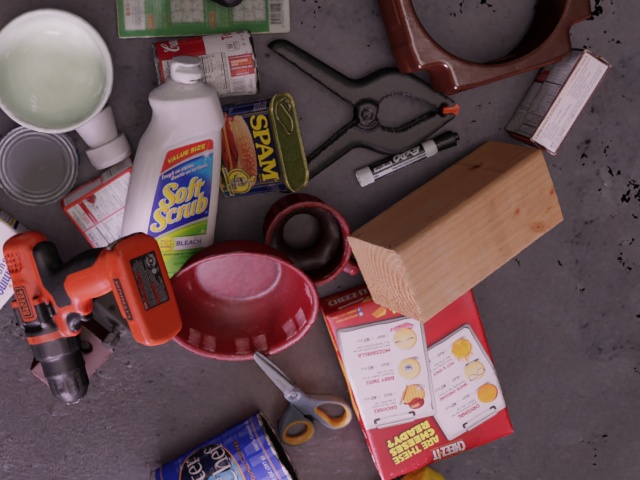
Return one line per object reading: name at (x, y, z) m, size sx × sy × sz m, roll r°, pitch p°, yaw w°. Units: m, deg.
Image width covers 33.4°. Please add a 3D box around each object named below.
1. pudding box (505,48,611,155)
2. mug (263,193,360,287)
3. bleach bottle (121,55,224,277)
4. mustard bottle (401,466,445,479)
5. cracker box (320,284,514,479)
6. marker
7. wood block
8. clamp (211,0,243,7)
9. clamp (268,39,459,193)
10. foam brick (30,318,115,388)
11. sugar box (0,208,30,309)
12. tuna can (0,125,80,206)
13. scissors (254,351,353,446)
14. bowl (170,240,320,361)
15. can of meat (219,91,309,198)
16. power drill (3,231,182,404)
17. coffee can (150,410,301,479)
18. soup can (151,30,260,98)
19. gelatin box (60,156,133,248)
pudding box at (0.254, -0.151, 1.148) m, size 0.039 × 0.090 × 0.113 m, roll 27°, pitch 98°, yaw -14°
mug at (-0.008, 0.001, 1.149) m, size 0.117 × 0.081 × 0.093 m, roll 28°, pitch 98°, yaw -14°
bleach bottle at (-0.152, -0.061, 1.076) m, size 0.102 × 0.068 × 0.251 m, roll -5°, pitch 119°, yaw -25°
mustard bottle at (0.066, 0.343, 1.233) m, size 0.192 × 0.096 × 0.058 m, roll -35°, pitch 132°, yaw 25°
cracker box at (0.109, 0.143, 1.209) m, size 0.164 × 0.072 × 0.213 m, roll -20°, pitch 107°, yaw -3°
marker at (0.097, -0.091, 1.175) m, size 0.121 × 0.020 × 0.020 m, roll -24°, pitch 106°, yaw -2°
wood block at (0.144, -0.013, 1.124) m, size 0.205 × 0.091 × 0.090 m, roll -34°, pitch 117°, yaw -21°
clamp at (-0.158, -0.297, 1.058) m, size 0.171 × 0.039 × 0.120 m, roll 2°, pitch 99°, yaw -9°
clamp at (0.042, -0.145, 1.143) m, size 0.210 × 0.036 × 0.164 m, roll -10°, pitch 107°, yaw -3°
foam brick at (-0.267, 0.123, 1.154) m, size 0.053 × 0.051 × 0.078 m, roll 43°, pitch 94°, yaw -16°
sugar box at (-0.381, -0.010, 1.107) m, size 0.176 × 0.048 × 0.093 m, roll 40°, pitch 95°, yaw -19°
tuna can at (-0.293, -0.080, 1.109) m, size 0.086 × 0.034 × 0.086 m, roll -2°, pitch 104°, yaw -9°
scissors at (-0.040, 0.181, 1.177) m, size 0.096 × 0.016 × 0.201 m, roll -40°, pitch 137°, yaw 17°
bowl at (-0.082, 0.051, 1.078) m, size 0.162 × 0.055 × 0.162 m, roll -3°, pitch 135°, yaw -3°
can of meat at (-0.067, -0.097, 1.112) m, size 0.084 × 0.057 × 0.102 m, roll -6°, pitch 103°, yaw 24°
power drill at (-0.225, 0.072, 1.050) m, size 0.188 × 0.057 × 0.184 m, roll -10°, pitch 102°, yaw 35°
coffee can at (-0.104, 0.269, 1.190) m, size 0.140 × 0.103 × 0.103 m, roll -29°, pitch 107°, yaw -1°
soup can at (-0.117, -0.175, 1.095) m, size 0.102 × 0.068 × 0.068 m, roll -9°, pitch 105°, yaw -7°
gelatin box at (-0.217, -0.035, 1.127) m, size 0.089 × 0.030 × 0.073 m, roll -32°, pitch 124°, yaw 0°
